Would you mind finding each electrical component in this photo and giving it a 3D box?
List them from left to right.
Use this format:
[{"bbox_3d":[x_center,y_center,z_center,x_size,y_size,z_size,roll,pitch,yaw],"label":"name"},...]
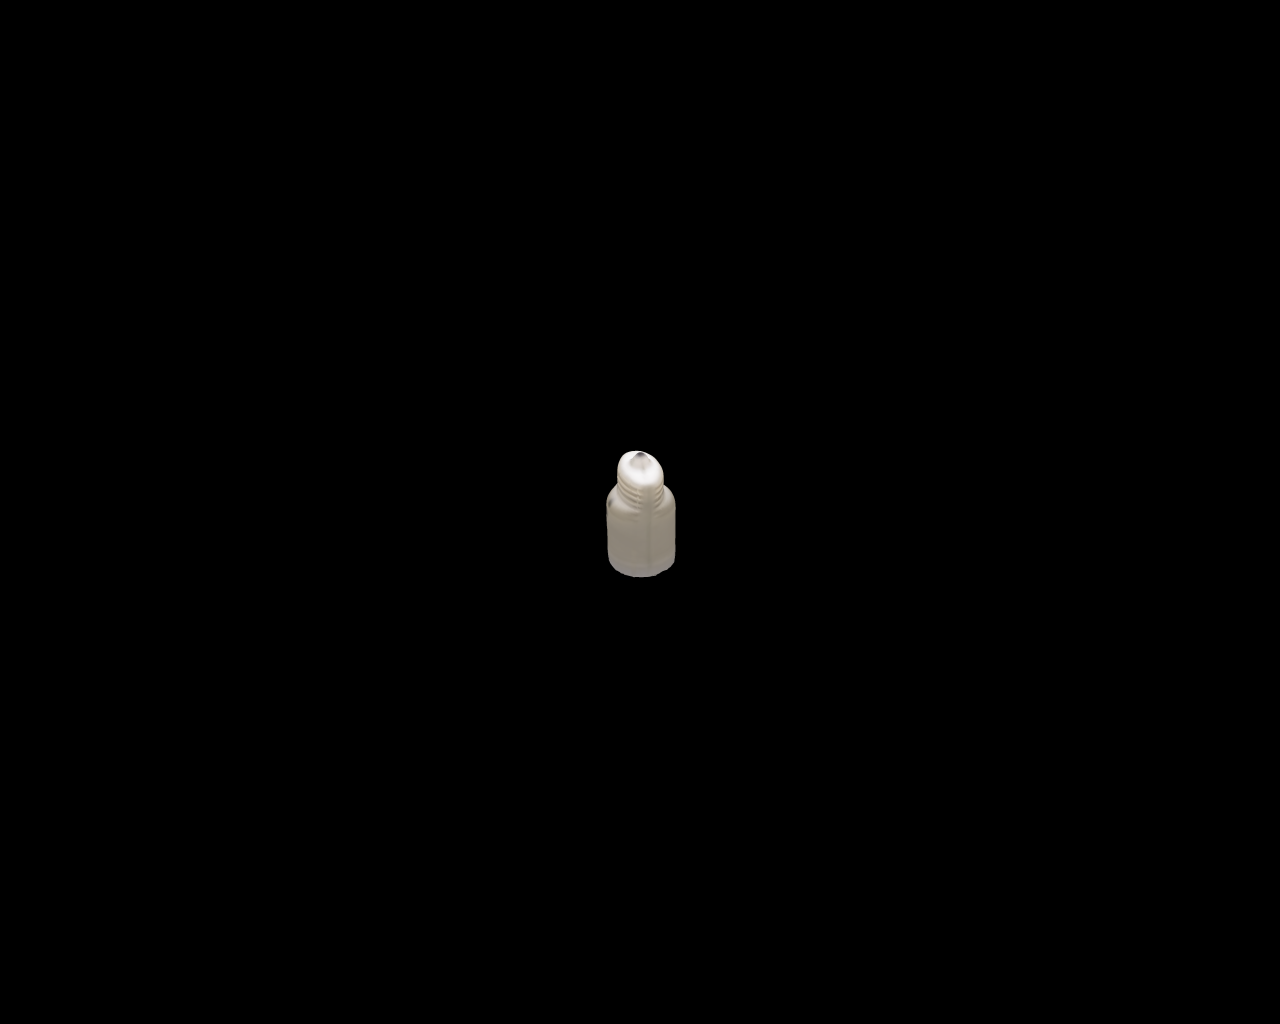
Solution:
[{"bbox_3d":[0.001,-0.003,0.650,0.043,0.080,0.043,0,35,0],"label":"electrical component"}]
